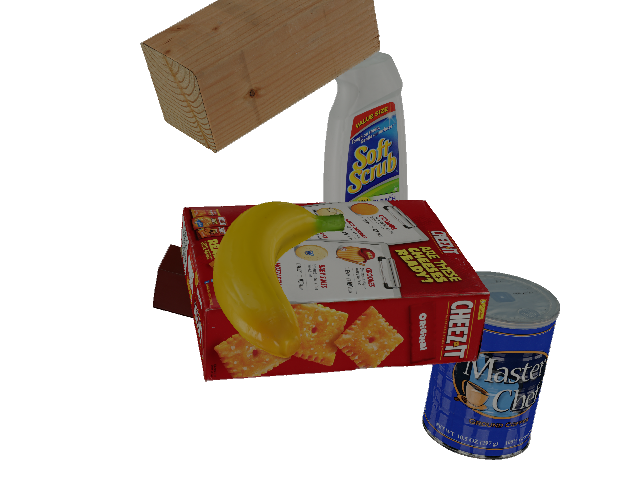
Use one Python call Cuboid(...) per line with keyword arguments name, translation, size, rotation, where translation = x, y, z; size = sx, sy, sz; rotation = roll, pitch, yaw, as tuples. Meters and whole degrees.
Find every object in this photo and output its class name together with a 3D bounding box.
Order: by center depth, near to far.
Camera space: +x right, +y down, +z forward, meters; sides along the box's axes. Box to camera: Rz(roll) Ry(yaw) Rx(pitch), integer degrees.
Cuboid(name="banana", translation=(-0.031, 0.013, 0.650), size=(0.070, 0.037, 0.197), rotation=(0, 23, 10))
Cuboid(name="cracker box", translation=(0.003, 0.035, 0.847), size=(0.213, 0.072, 0.164), rotation=(-2, 29, -13))
Cuboid(name="coffee can", translation=(0.154, 0.112, 0.974), size=(0.103, 0.140, 0.103), rotation=(6, 23, -3))
Cuboid(name="wood block", translation=(-0.052, -0.183, 1.009), size=(0.205, 0.091, 0.090), rotation=(-35, 46, -24))
Cuboid(name="foam brick", translation=(-0.131, 0.047, 1.120), size=(0.078, 0.051, 0.053), rotation=(15, 31, 3))
Cuboid(name="bleach bottle", translation=(0.044, -0.106, 1.184), size=(0.102, 0.251, 0.068), rotation=(-10, 24, -13))
